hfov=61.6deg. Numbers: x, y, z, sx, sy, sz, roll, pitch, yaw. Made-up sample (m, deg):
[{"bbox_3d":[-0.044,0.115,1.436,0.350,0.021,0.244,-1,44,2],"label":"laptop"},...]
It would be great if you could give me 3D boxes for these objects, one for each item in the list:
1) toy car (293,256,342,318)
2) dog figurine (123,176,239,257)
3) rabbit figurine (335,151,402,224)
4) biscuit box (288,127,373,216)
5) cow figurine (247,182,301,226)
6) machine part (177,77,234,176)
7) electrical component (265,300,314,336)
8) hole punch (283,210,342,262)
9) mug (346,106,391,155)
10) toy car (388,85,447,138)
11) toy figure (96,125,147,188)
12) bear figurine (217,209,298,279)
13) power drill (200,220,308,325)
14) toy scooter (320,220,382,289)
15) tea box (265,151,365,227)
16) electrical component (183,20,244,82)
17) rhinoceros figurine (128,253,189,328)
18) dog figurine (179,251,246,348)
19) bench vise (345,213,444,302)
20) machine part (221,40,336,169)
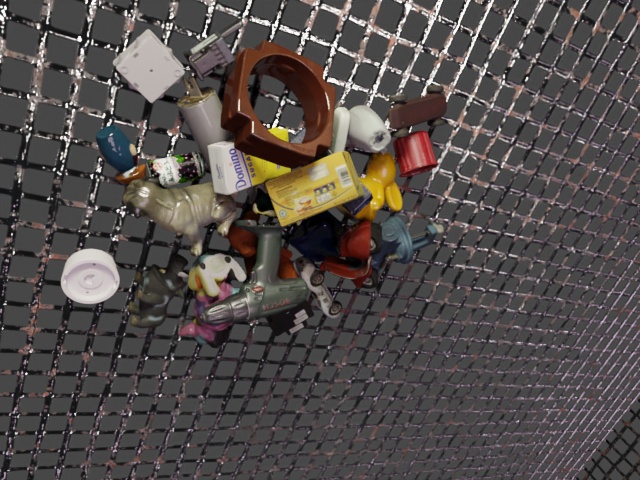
[{"bbox_3d":[-0.004,0.120,1.331,0.056,0.074,0.201,-33,128,-6],"label":"toy car"},{"bbox_3d":[-0.259,-0.079,1.025,0.172,0.121,0.190,-51,146,-11],"label":"dog figurine"},{"bbox_3d":[0.122,-0.116,1.218,0.162,0.122,0.173,33,85,-39],"label":"rabbit figurine"},{"bbox_3d":[0.022,-0.140,1.114,0.063,0.059,0.203,-44,84,6],"label":"biscuit box"},{"bbox_3d":[-0.072,-0.077,1.155,0.167,0.098,0.068,14,130,-27],"label":"cow figurine"},{"bbox_3d":[-0.206,-0.202,1.038,0.079,0.079,0.242,-26,128,-7],"label":"machine part"},{"bbox_3d":[-0.083,0.174,1.341,0.115,0.058,0.134,-26,127,-4],"label":"electrical component"},{"bbox_3d":[-0.003,-0.004,1.247,0.116,0.092,0.142,-44,131,11],"label":"hole punch"},{"bbox_3d":[0.108,-0.221,1.145,0.081,0.107,0.109,-36,126,3],"label":"mug"},{"bbox_3d":[0.205,-0.276,1.151,0.202,0.053,0.089,-25,119,-39],"label":"toy car"},{"bbox_3d":[-0.365,-0.141,1.017,0.058,0.064,0.154,-54,143,-34],"label":"toy figure"},{"bbox_3d":[-0.135,0.036,1.188,0.120,0.132,0.195,-23,135,11],"label":"bear figurine"},{"bbox_3d":[-0.133,0.061,1.092,0.232,0.086,0.207,-2,85,-30],"label":"power drill"},{"bbox_3d":[0.067,0.033,1.196,0.135,0.075,0.183,5,126,4],"label":"toy scooter"},{"bbox_3d":[-0.010,-0.100,1.056,0.170,0.068,0.098,-19,92,17],"label":"tea box"},{"bbox_3d":[-0.182,-0.342,0.963,0.119,0.075,0.047,-35,127,-4],"label":"electrical component"},{"bbox_3d":[-0.350,0.115,1.175,0.112,0.073,0.190,16,113,-30],"label":"rhinoceros figurine"},{"bbox_3d":[-0.250,0.142,1.196,0.219,0.108,0.191,-34,92,41],"label":"dog figurine"},{"bbox_3d":[0.191,0.019,1.314,0.241,0.129,0.223,-18,144,-18],"label":"bench vise"},{"bbox_3d":[-0.076,-0.246,0.999,0.201,0.087,0.201,15,70,-32],"label":"machine part"}]
